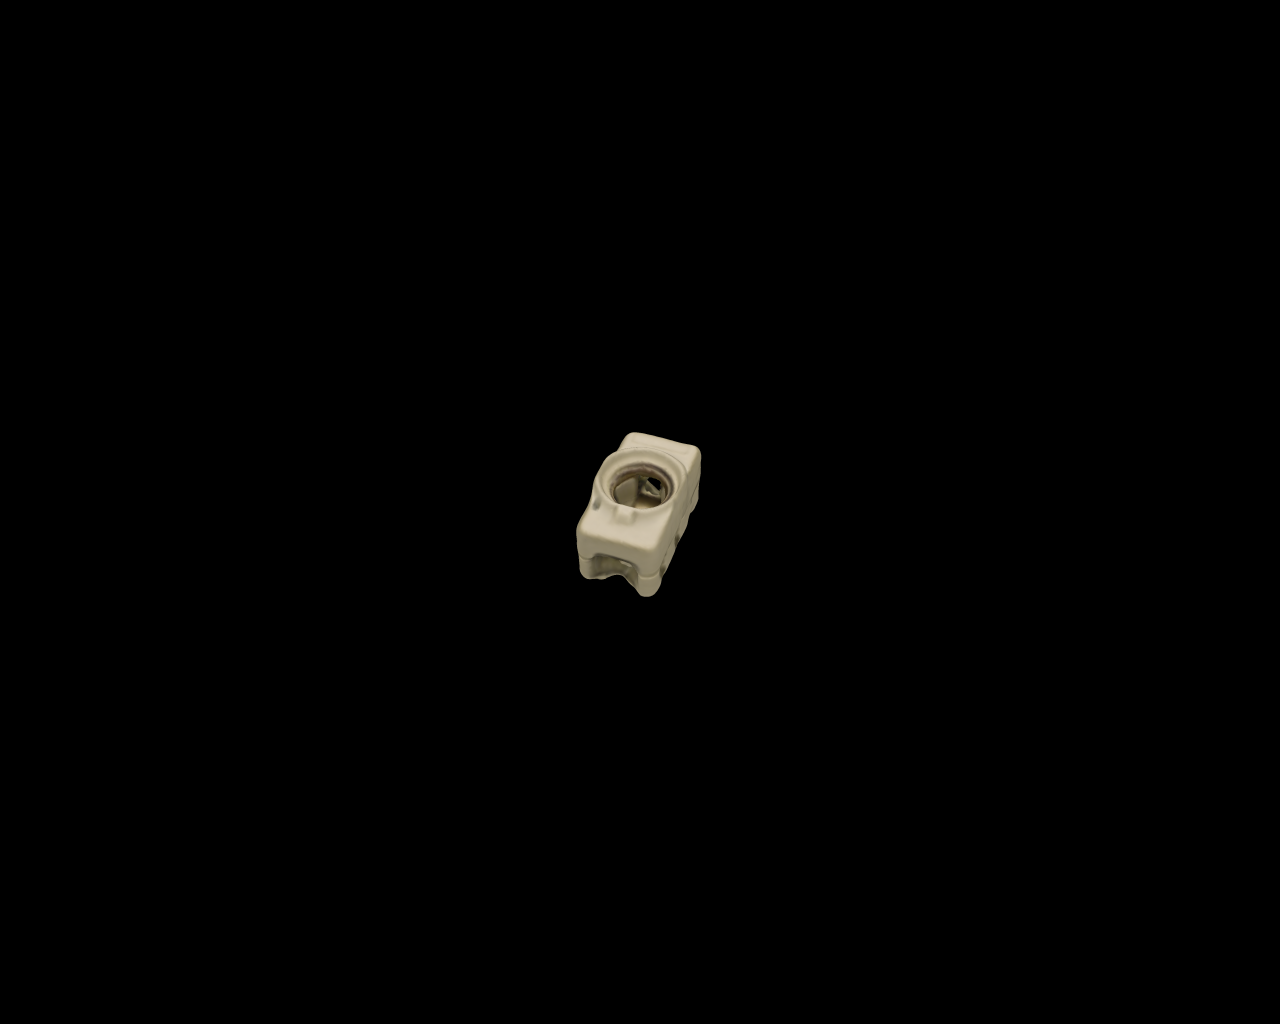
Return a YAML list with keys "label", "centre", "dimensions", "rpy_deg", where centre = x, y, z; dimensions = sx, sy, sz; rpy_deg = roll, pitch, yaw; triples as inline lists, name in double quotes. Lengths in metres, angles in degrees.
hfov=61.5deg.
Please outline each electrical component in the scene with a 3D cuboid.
- label: "electrical component"
  centre: [0.001, -0.003, 0.650]
  dimensions: [0.050, 0.090, 0.055]
  rpy_deg: [16, -39, 13]
